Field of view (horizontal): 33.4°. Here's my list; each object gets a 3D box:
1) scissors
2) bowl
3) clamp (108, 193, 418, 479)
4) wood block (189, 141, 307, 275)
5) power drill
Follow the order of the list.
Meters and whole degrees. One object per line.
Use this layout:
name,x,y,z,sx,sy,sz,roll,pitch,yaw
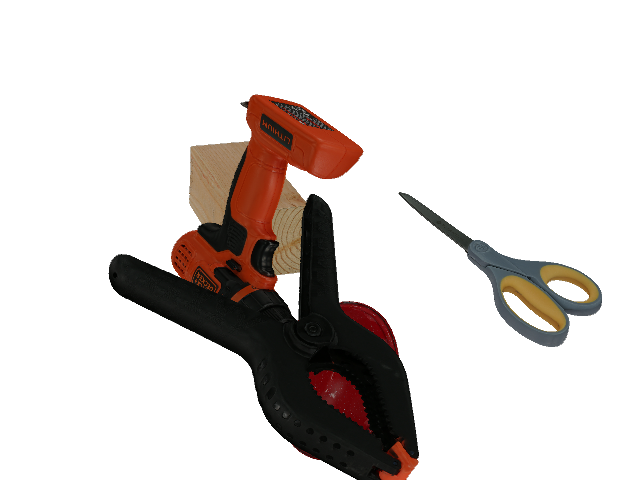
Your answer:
scissors,0.151,0.011,0.871,0.096,0.016,0.202,-11,43,-22
bowl,-0.002,0.130,1.043,0.162,0.162,0.055,0,-18,45
clamp,-0.021,0.063,0.639,0.164,0.210,0.036,-13,-35,-31
wood block,-0.092,-0.042,1.325,0.090,0.090,0.206,-6,29,-21
power drill,-0.038,-0.007,0.847,0.057,0.188,0.185,7,25,-45
